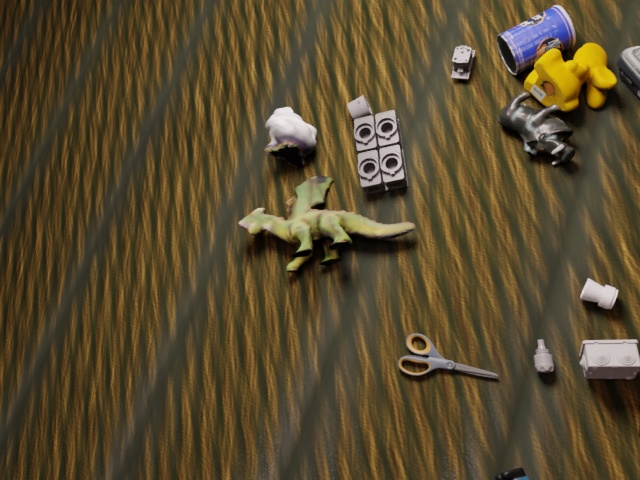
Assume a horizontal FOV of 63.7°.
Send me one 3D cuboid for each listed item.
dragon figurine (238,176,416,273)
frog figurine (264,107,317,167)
[{"bbox_3d":[0.004,-0.063,1.243,0.410,0.120,0.248,-15,59,5],"label":"dragon figurine"},{"bbox_3d":[-0.074,-0.289,1.340,0.137,0.120,0.163,10,63,-11],"label":"frog figurine"}]
